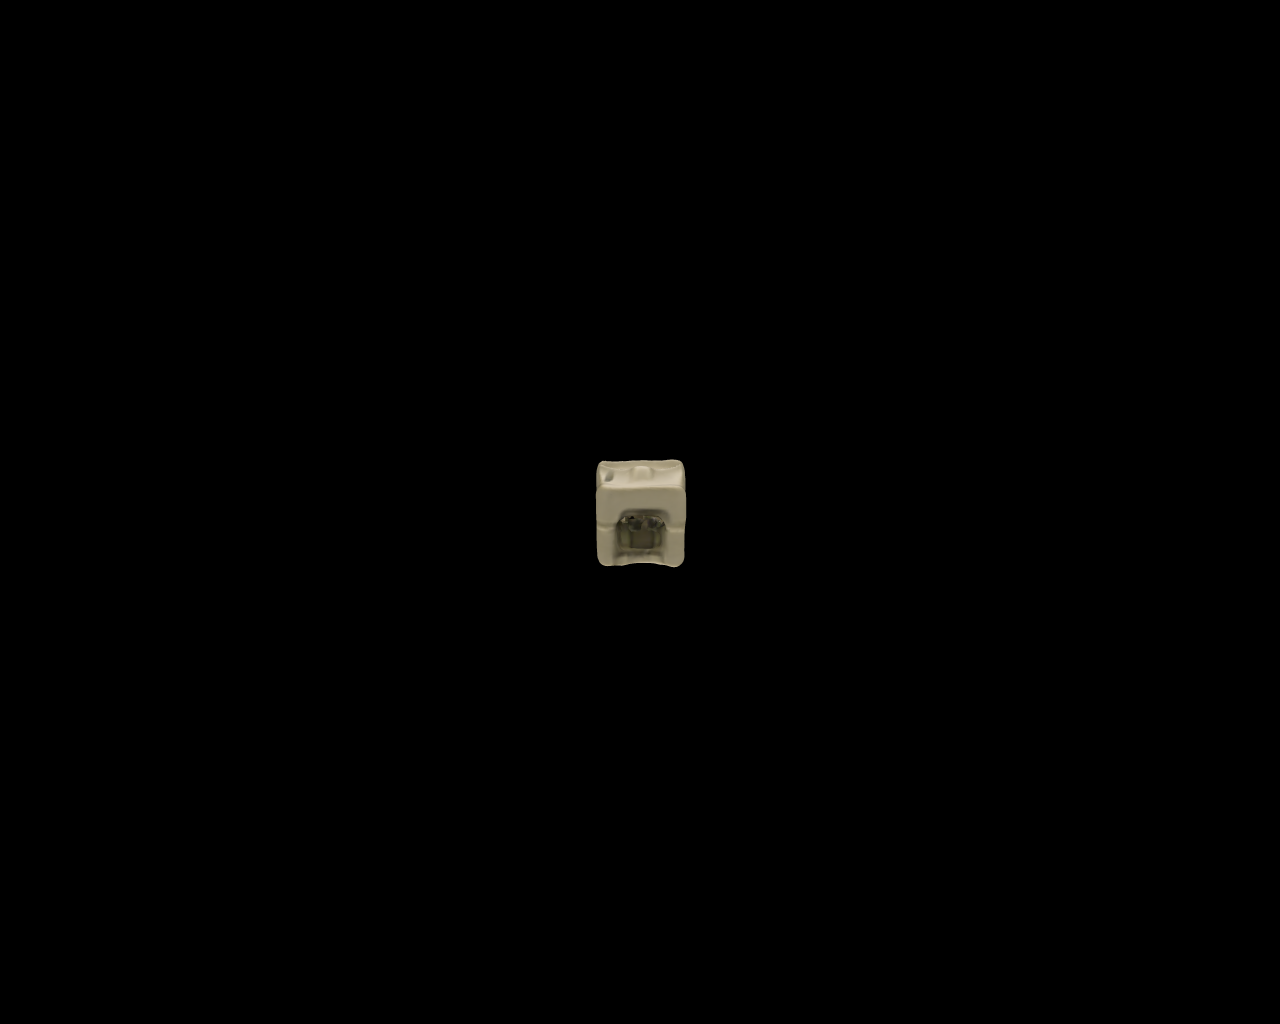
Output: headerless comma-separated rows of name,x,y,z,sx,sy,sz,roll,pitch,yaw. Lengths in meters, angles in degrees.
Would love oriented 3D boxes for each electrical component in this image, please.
electrical component,0.001,-0.003,0.650,0.050,0.055,0.089,0,9,0
